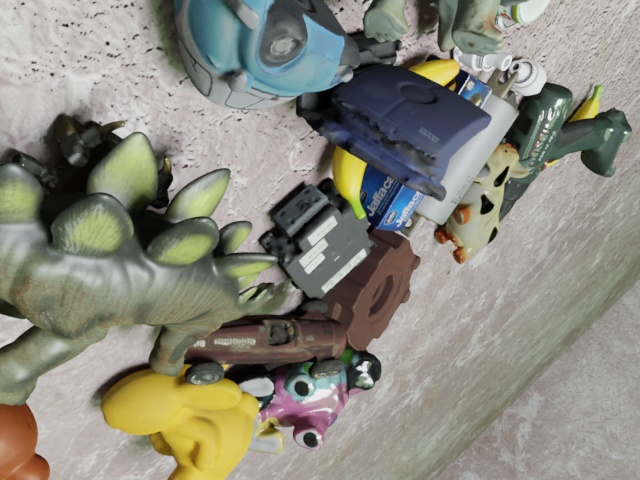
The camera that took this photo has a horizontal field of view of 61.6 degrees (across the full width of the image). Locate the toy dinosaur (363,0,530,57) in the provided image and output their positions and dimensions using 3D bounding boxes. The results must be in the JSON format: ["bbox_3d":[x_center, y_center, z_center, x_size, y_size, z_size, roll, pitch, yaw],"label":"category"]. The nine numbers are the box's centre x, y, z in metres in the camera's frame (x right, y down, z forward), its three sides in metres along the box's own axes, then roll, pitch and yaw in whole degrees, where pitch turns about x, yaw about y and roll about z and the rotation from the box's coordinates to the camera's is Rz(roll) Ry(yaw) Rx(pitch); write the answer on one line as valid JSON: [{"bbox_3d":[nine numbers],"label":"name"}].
[{"bbox_3d":[0.063,-0.267,0.374,0.404,0.131,0.192,33,73,-46],"label":"toy dinosaur"}]

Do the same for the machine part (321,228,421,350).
[{"bbox_3d":[0.070,0.068,0.737,0.179,0.056,0.179,-38,143,-36],"label":"machine part"}]

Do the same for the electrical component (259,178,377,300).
[{"bbox_3d":[-0.001,-0.002,0.619,0.115,0.058,0.134,-43,146,-10],"label":"electrical component"}]

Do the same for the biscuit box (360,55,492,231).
[{"bbox_3d":[0.112,-0.107,0.633,0.059,0.063,0.202,6,119,-50],"label":"biscuit box"}]

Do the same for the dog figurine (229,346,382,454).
[{"bbox_3d":[-0.018,0.204,0.769,0.219,0.192,0.108,-23,102,-67],"label":"dog figurine"}]

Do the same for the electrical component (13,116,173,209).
[{"bbox_3d":[-0.160,-0.052,0.402,0.078,0.045,0.102,-47,147,-3],"label":"electrical component"}]

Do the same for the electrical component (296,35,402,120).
[{"bbox_3d":[0.017,-0.147,0.499,0.119,0.048,0.074,-26,141,-28],"label":"electrical component"}]

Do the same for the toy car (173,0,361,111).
[{"bbox_3d":[-0.049,-0.147,0.393,0.103,0.109,0.161,-36,164,25],"label":"toy car"}]

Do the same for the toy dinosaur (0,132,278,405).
[{"bbox_3d":[-0.158,0.018,0.380,0.198,0.105,0.471,-42,156,19],"label":"toy dinosaur"}]

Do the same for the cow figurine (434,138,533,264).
[{"bbox_3d":[0.239,-0.066,0.798,0.127,0.086,0.194,-30,141,-15],"label":"cow figurine"}]

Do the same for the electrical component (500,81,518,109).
[{"bbox_3d":[0.244,-0.175,0.746,0.063,0.021,0.094,-48,147,1],"label":"electrical component"}]

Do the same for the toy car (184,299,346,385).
[{"bbox_3d":[-0.062,0.107,0.587,0.202,0.089,0.053,6,146,-25],"label":"toy car"}]

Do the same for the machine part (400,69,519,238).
[{"bbox_3d":[0.172,-0.108,0.683,0.079,0.079,0.243,12,115,-52],"label":"machine part"}]

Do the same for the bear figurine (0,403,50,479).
[{"bbox_3d":[-0.304,0.147,0.386,0.132,0.120,0.195,-35,150,-11],"label":"bear figurine"}]

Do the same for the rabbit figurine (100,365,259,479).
[{"bbox_3d":[-0.155,0.198,0.603,0.162,0.122,0.173,-41,126,10],"label":"rabbit figurine"}]

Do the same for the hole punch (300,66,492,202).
[{"bbox_3d":[0.073,-0.097,0.458,0.092,0.142,0.115,-58,160,18],"label":"hole punch"}]

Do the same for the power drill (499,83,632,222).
[{"bbox_3d":[0.372,-0.133,0.855,0.207,0.086,0.231,-3,125,-15],"label":"power drill"}]
